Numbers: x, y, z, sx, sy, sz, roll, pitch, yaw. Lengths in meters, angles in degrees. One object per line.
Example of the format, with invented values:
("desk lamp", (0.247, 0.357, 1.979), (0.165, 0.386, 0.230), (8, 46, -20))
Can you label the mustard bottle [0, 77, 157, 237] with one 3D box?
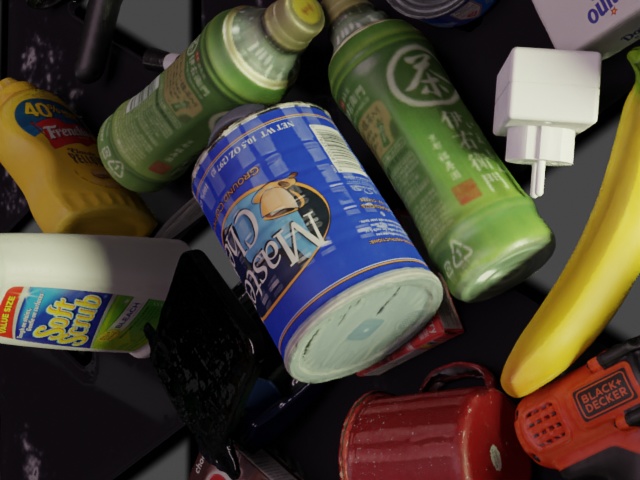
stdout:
("mustard bottle", (-0.214, -0.067, 0.862), (0.192, 0.096, 0.058), (50, 116, 30))

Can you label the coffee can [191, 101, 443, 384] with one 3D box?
("coffee can", (-0.004, 0.001, 0.649), (0.103, 0.102, 0.140), (-46, 59, 26))

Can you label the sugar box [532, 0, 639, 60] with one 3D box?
("sugar box", (0.150, -0.198, 0.618), (0.093, 0.048, 0.176), (-31, 72, 33))

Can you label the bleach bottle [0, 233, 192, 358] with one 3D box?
("bleach bottle", (-0.198, 0.038, 0.742), (0.103, 0.250, 0.068), (-44, 62, 27))

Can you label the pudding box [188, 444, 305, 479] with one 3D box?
("pudding box", (-0.059, 0.201, 0.756), (0.090, 0.039, 0.113), (34, 106, 36))

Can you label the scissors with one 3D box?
("scissors", (-0.057, -0.031, 0.777), (0.202, 0.096, 0.016), (124, 159, -55))

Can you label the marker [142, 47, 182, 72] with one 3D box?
("marker", (-0.094, -0.132, 0.821), (0.121, 0.020, 0.020), (18, 98, 38))

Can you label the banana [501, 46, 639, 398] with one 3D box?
("banana", (0.154, -0.004, 0.586), (0.037, 0.069, 0.198), (32, 106, 58))

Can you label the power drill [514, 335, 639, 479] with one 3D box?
("power drill", (0.206, 0.129, 0.544), (0.185, 0.057, 0.188), (-36, 63, 35))

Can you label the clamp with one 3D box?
("clamp", (-0.185, -0.229, 0.888), (0.120, 0.039, 0.172), (41, 108, 27))

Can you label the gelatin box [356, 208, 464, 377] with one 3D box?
("gelatin box", (0.044, 0.034, 0.693), (0.073, 0.030, 0.089), (-31, 69, 32))

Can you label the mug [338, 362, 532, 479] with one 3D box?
("mug", (0.074, 0.121, 0.631), (0.082, 0.093, 0.117), (-14, 37, 37))

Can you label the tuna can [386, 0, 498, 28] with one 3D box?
("tuna can", (0.080, -0.180, 0.678), (0.086, 0.033, 0.086), (-3, 85, 38))
